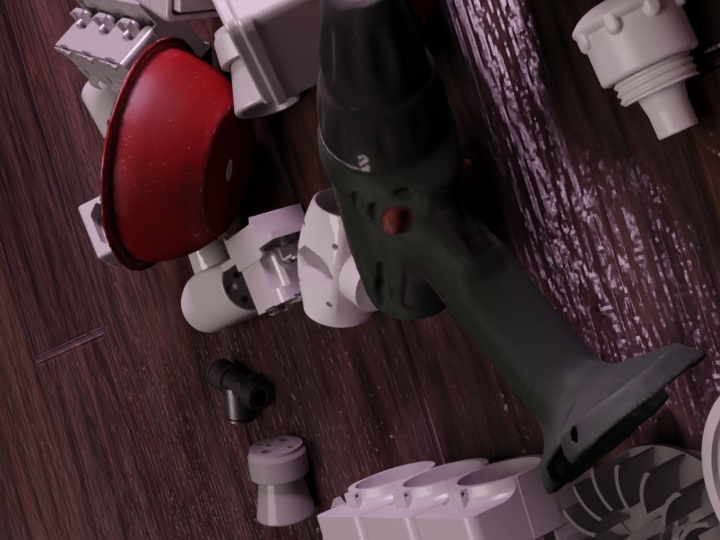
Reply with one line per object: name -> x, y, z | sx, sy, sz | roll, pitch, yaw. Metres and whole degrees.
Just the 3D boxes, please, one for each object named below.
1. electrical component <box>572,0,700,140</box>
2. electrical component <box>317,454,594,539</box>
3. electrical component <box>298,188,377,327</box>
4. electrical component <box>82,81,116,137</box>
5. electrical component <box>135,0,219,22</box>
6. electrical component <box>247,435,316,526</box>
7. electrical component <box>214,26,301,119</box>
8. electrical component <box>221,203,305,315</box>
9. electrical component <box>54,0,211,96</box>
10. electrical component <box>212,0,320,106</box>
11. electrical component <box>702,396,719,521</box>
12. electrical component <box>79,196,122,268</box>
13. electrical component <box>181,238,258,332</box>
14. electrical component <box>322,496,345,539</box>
electrical component -> 0.121, -0.086, 0.450 | 0.048, 0.048, 0.062 | -24, 90, 56
electrical component -> 0.054, 0.142, 0.595 | 0.150, 0.089, 0.061 | -19, 87, 56
electrical component -> 0.000, 0.000, 0.656 | 0.079, 0.043, 0.077 | 37, 131, 43
electrical component -> -0.192, -0.120, 0.880 | 0.081, 0.043, 0.043 | 57, 142, 24
electrical component -> -0.110, -0.217, 0.709 | 0.061, 0.062, 0.096 | 39, 132, 41
electrical component -> -0.059, 0.156, 0.801 | 0.045, 0.045, 0.055 | 8, 109, 54
electrical component -> -0.067, -0.131, 0.698 | 0.045, 0.045, 0.055 | -22, 85, 56
electrical component -> -0.056, -0.005, 0.737 | 0.081, 0.042, 0.063 | -29, 82, 56
electrical component -> -0.175, -0.169, 0.809 | 0.121, 0.063, 0.078 | 24, 162, 48
electrical component -> -0.059, -0.167, 0.620 | 0.108, 0.056, 0.108 | 64, 180, -75
electrical component -> 0.183, 0.079, 0.412 | 0.108, 0.060, 0.108 | 26, 124, 48
electrical component -> -0.167, -0.039, 0.859 | 0.047, 0.083, 0.075 | 65, -177, 14
electrical component -> -0.104, 0.001, 0.804 | 0.077, 0.044, 0.079 | -26, 82, 55
electrical component -> 0.014, 0.184, 0.692 | 0.081, 0.064, 0.042 | 47, 136, 34
